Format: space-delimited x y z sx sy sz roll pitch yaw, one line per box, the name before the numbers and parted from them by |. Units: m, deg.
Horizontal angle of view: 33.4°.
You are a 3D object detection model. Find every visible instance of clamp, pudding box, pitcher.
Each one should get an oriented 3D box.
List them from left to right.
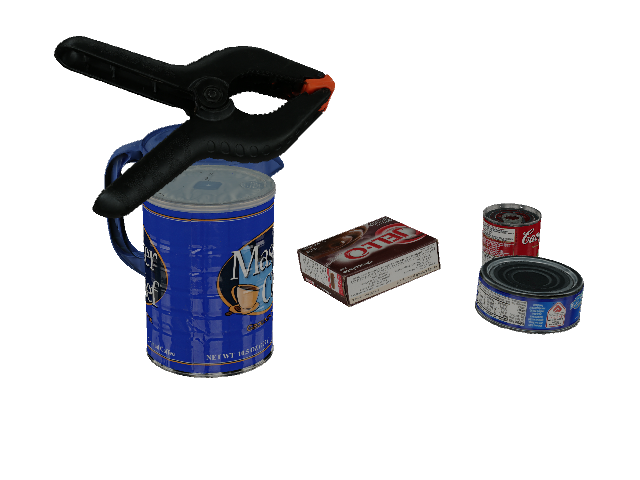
pitcher | -0.139 0.000 1.164 0.149 0.243 0.144 25 32 36
clamp | -0.078 -0.088 0.660 0.171 0.120 0.039 -19 -12 -25
pudding box | 0.048 0.019 1.054 0.113 0.039 0.090 -23 26 -24

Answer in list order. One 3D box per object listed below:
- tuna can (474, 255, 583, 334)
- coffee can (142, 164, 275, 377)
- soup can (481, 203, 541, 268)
tuna can | 0.171 0.043 0.871 0.086 0.034 0.086 2 22 -1
coffee can | -0.087 0.022 0.835 0.103 0.140 0.103 1 20 -1
soup can | 0.224 0.015 1.263 0.068 0.102 0.068 -1 22 0
